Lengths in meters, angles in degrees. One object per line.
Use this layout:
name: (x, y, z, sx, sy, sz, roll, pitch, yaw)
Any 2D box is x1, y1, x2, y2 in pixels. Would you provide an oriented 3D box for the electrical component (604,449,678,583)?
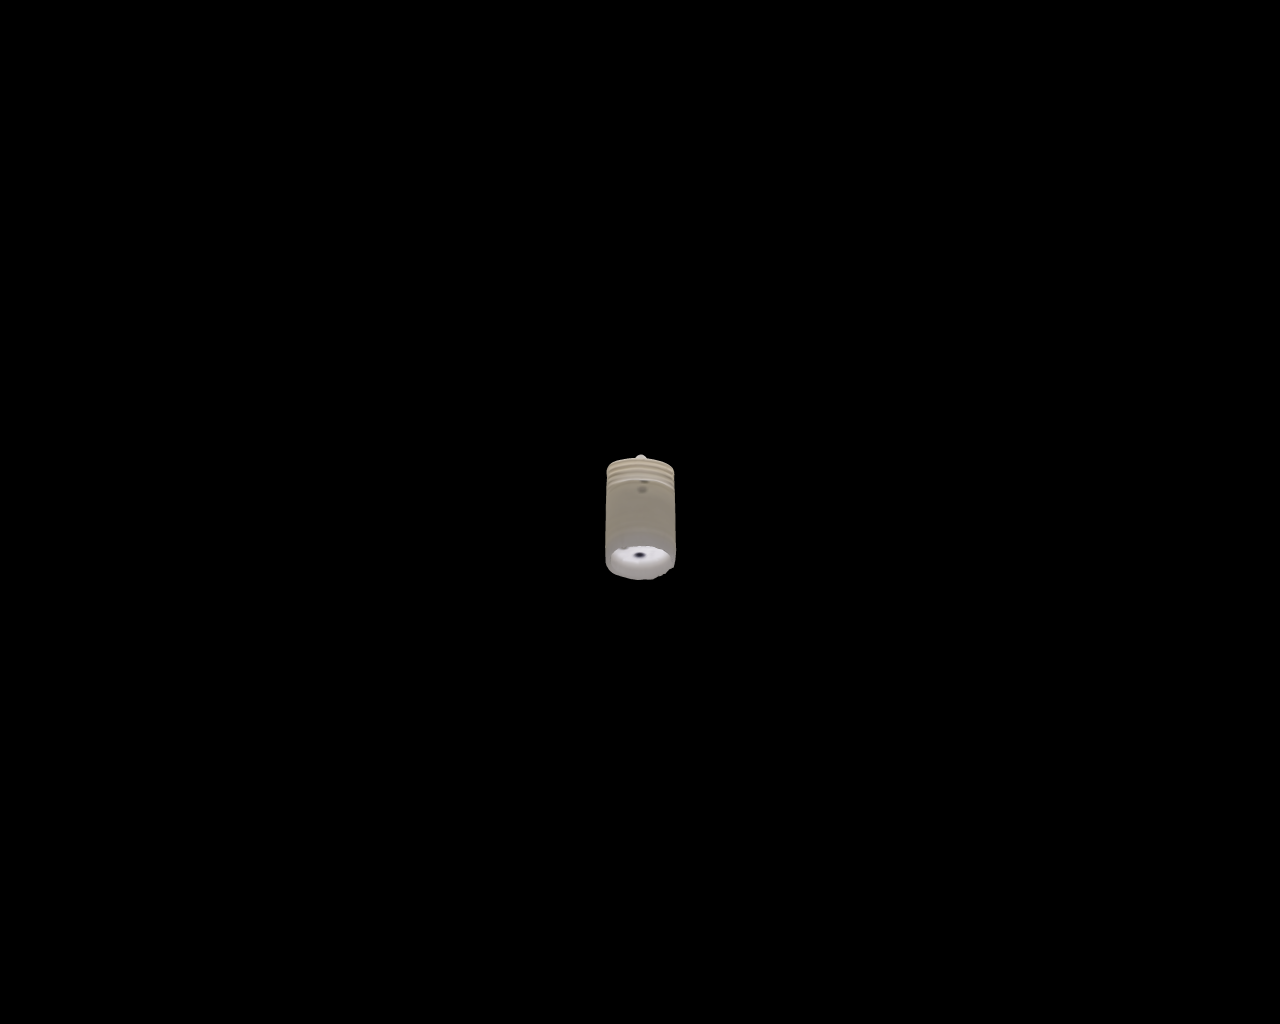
electrical component: (0.001, -0.003, 0.650, 0.043, 0.081, 0.043, 0, -33, 0)
